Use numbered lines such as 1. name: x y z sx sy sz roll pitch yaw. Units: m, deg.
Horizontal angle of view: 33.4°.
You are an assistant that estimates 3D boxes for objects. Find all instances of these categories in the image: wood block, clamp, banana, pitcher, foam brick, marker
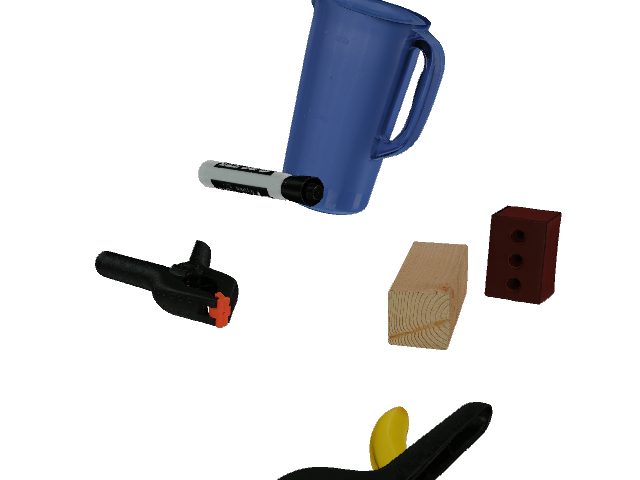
1. wood block: 0.167 0.080 1.629 0.091 0.090 0.206 4 21 14
2. clamp: 0.035 0.161 0.641 0.210 0.036 0.164 -5 29 -3
3. banana: 0.083 0.223 1.042 0.069 0.037 0.198 9 22 -22
4. pitcher: 0.040 -0.153 1.222 0.145 0.243 0.149 11 21 -11
5. foam brick: 0.182 0.012 0.958 0.053 0.078 0.051 8 16 25
6. marker: -0.039 -0.038 0.694 0.020 0.020 0.121 0 8 -39
7. clamp: -0.123 0.037 1.014 0.120 0.039 0.172 -18 31 -37
